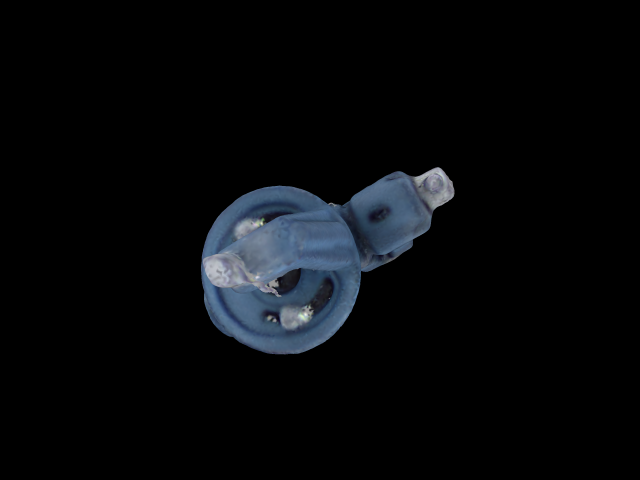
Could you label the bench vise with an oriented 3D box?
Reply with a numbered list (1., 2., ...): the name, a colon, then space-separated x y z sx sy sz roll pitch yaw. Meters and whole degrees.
1. bench vise: -0.005 -0.007 0.401 0.121 0.220 0.207 43 85 6
